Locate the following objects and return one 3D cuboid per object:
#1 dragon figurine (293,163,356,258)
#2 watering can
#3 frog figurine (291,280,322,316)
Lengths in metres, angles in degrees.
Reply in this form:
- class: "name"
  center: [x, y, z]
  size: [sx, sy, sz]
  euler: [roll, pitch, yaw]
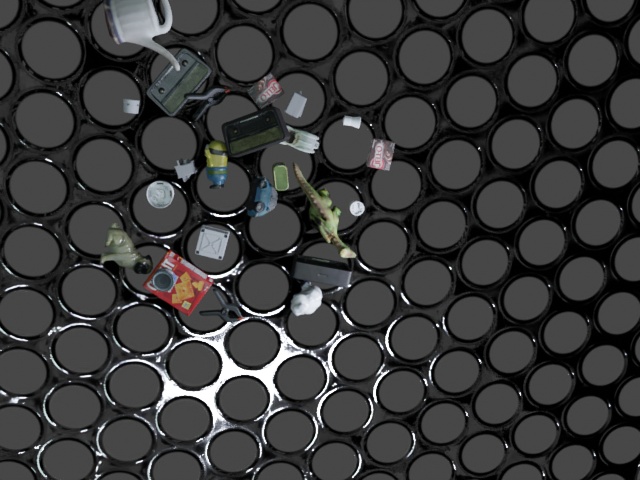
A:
- class: "dragon figurine"
  center: [0.006, -0.097, 1.922]
  size: [0.122, 0.246, 0.406]
  euler: [-34, 105, 8]
- class: "watering can"
  center: [-0.617, -0.732, 1.779]
  size: [0.224, 0.103, 0.349]
  euler: [-15, 86, -3]
- class: "frog figurine"
  center: [-0.052, 0.245, 2.022]
  size: [0.137, 0.161, 0.121]
  euler: [-34, 105, 3]
